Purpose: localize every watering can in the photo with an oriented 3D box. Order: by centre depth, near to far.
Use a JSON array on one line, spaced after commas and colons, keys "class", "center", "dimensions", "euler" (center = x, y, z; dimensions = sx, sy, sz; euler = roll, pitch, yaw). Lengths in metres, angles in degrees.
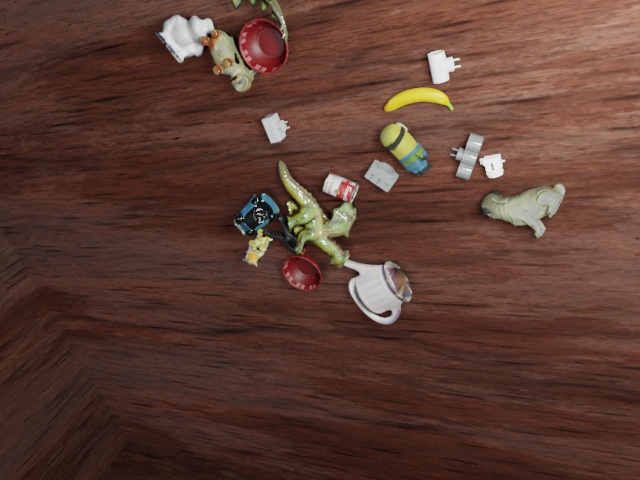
[{"class": "watering can", "center": [0.181, 0.140, 1.806], "dimensions": [0.221, 0.106, 0.347], "euler": [-32, 94, 36]}]

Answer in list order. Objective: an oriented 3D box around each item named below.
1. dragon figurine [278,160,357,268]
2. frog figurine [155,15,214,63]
[{"class": "dragon figurine", "center": [0.005, -0.088, 1.756], "dimensions": [0.242, 0.124, 0.406], "euler": [-9, 104, 10]}, {"class": "frog figurine", "center": [-0.406, -0.638, 1.591], "dimensions": [0.159, 0.123, 0.137], "euler": [-37, 94, 1]}]
